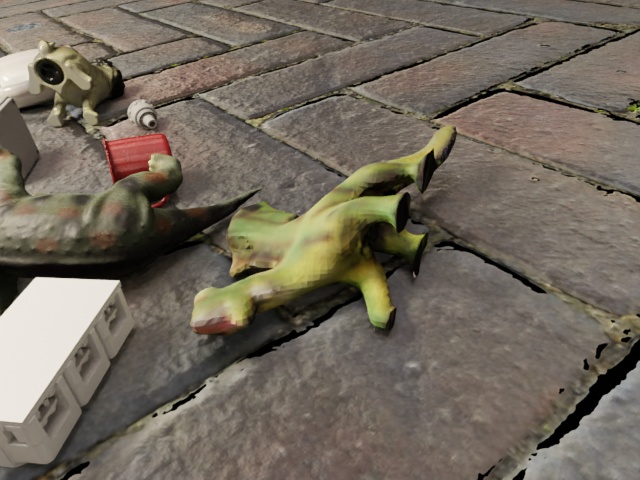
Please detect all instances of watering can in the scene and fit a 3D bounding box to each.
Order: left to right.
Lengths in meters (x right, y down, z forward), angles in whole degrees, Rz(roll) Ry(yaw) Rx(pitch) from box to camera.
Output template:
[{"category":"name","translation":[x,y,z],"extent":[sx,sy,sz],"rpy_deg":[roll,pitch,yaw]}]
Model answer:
[{"category":"watering can","translation":[-0.627,-0.346,1.091],"extent":[0.227,0.102,0.351],"rpy_deg":[-27,35,-28]}]

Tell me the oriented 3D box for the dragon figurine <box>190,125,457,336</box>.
[{"category":"dragon figurine","translation":[0.002,-0.029,0.577],"extent":[0.243,0.119,0.419],"rpy_deg":[4,35,25]}]
